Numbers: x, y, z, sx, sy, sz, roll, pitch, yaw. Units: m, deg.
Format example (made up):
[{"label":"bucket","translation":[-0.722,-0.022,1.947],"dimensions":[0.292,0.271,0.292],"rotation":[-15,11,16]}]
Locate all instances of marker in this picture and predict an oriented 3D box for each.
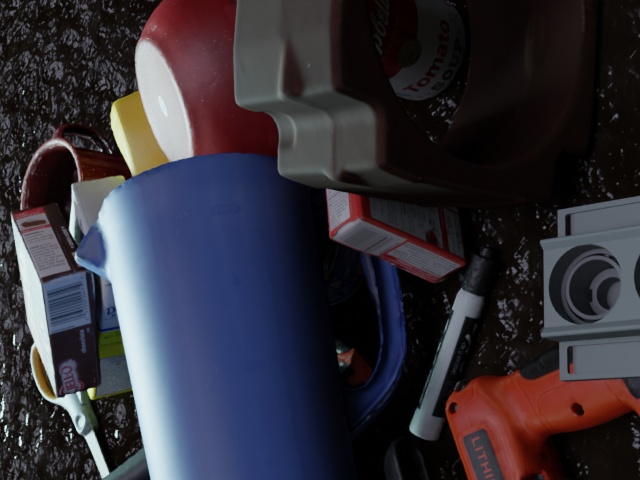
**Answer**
[{"label":"marker","translation":[0.081,0.061,0.635],"dimensions":[0.020,0.020,0.121],"rotation":[28,104,44]}]

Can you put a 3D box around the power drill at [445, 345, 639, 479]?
[{"label":"power drill","translation":[0.161,0.097,0.524],"dimensions":[0.188,0.057,0.184],"rotation":[-38,55,32]}]

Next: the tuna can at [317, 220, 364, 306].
[{"label":"tuna can","translation":[-0.005,0.001,0.721],"dimensions":[0.086,0.033,0.086],"rotation":[-9,78,45]}]

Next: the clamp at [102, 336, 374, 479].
[{"label":"clamp","translation":[-0.058,0.109,0.722],"dimensions":[0.210,0.036,0.164],"rotation":[-9,46,39]}]

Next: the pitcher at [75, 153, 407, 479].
[{"label":"pitcher","translation":[-0.037,0.079,0.616],"dimensions":[0.149,0.144,0.243],"rotation":[-30,62,37]}]

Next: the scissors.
[{"label":"scissors","translation":[-0.195,0.135,0.907],"dimensions":[0.202,0.016,0.096],"rotation":[41,113,41]}]

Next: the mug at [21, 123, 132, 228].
[{"label":"mug","translation":[-0.189,-0.043,0.881],"dimensions":[0.093,0.081,0.117],"rotation":[-35,61,37]}]

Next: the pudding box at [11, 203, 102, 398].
[{"label":"pudding box","translation":[-0.192,0.044,0.776],"dimensions":[0.090,0.039,0.113],"rotation":[51,145,44]}]

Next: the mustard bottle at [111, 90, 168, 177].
[{"label":"mustard bottle","translation":[-0.096,-0.013,0.775],"dimensions":[0.058,0.096,0.192],"rotation":[-23,63,0]}]

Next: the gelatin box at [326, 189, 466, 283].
[{"label":"gelatin box","translation":[0.043,-0.023,0.626],"dimensions":[0.030,0.089,0.073],"rotation":[-34,47,38]}]

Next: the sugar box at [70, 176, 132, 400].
[{"label":"sugar box","translation":[-0.163,0.041,0.819],"dimensions":[0.093,0.048,0.176],"rotation":[66,152,27]}]

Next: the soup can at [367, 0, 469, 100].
[{"label":"soup can","translation":[0.034,-0.127,0.651],"dimensions":[0.069,0.102,0.068],"rotation":[-9,78,44]}]

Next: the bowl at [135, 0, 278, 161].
[{"label":"bowl","translation":[-0.079,-0.096,0.702],"dimensions":[0.162,0.055,0.162],"rotation":[50,151,40]}]

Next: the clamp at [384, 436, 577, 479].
[{"label":"clamp","translation":[0.063,0.184,0.539],"dimensions":[0.120,0.039,0.171],"rotation":[17,90,54]}]
